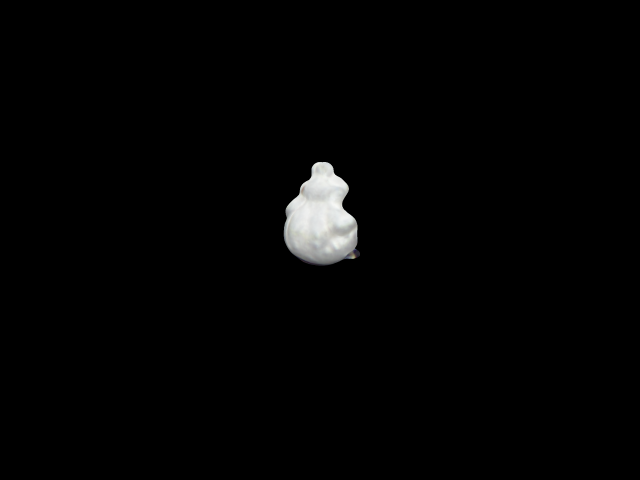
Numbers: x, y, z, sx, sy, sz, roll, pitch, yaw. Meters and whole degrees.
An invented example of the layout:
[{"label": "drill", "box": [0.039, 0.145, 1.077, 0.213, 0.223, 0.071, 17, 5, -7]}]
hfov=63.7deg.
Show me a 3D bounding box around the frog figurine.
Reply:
[{"label": "frog figurine", "box": [0.003, -0.043, 0.850, 0.124, 0.156, 0.139, -23, 38, -33]}]
